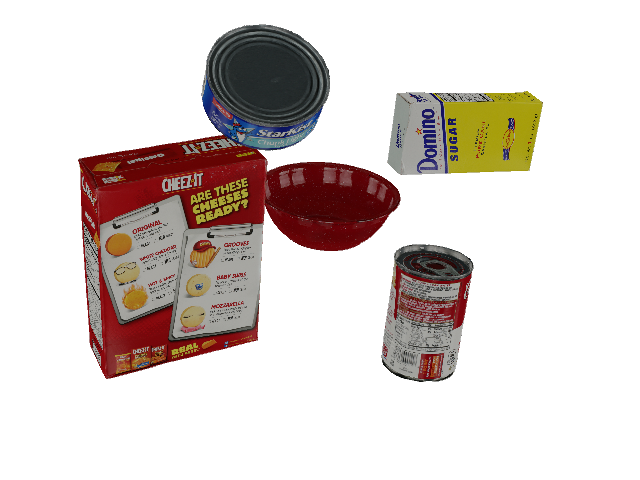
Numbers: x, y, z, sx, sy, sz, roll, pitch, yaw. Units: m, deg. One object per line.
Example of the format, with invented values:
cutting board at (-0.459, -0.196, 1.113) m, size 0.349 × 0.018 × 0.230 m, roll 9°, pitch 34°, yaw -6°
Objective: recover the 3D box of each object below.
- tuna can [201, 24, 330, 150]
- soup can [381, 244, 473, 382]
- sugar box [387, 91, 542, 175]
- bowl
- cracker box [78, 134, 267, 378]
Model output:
tuna can at (-0.038, -0.105, 0.735) m, size 0.086 × 0.086 × 0.034 m, roll 0°, pitch -29°, yaw -15°
soup can at (0.091, 0.063, 0.924) m, size 0.068 × 0.102 × 0.068 m, roll 5°, pitch 22°, yaw -2°
sugar box at (0.173, -0.129, 1.279) m, size 0.176 × 0.093 × 0.048 m, roll -5°, pitch 28°, yaw -20°
bowl at (0.006, -0.033, 1.196) m, size 0.162 × 0.055 × 0.162 m, roll 4°, pitch 27°, yaw -2°
cracker box at (-0.141, 0.014, 1.024) m, size 0.164 × 0.214 × 0.072 m, roll -12°, pitch 35°, yaw -25°
